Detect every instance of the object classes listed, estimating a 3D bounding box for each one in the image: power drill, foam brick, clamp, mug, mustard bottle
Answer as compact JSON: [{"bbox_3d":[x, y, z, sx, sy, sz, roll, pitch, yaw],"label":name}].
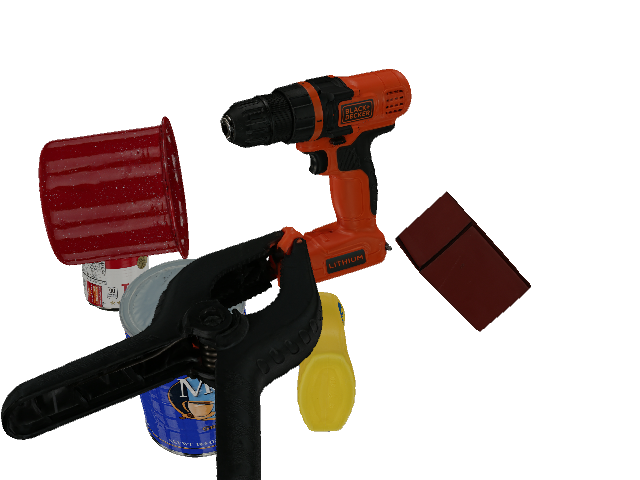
[{"bbox_3d":[-0.002,-0.055,0.964,0.184,0.188,0.057,-15,33,-26],"label":"power drill"},{"bbox_3d":[0.102,0.016,0.759,0.078,0.051,0.053,44,8,-31],"label":"foam brick"},{"bbox_3d":[-0.043,0.055,0.482,0.120,0.039,0.171,29,48,22],"label":"clamp"},{"bbox_3d":[-0.133,-0.029,0.701,0.081,0.093,0.117,-8,0,-2],"label":"mug"},{"bbox_3d":[0.001,0.110,1.131,0.058,0.096,0.191,-1,27,-3],"label":"mustard bottle"}]

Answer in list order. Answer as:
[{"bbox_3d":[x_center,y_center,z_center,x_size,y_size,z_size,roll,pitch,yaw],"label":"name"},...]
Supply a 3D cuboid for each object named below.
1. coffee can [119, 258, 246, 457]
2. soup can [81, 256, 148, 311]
[{"bbox_3d":[-0.109,0.101,0.910,0.103,0.140,0.103,-2,42,2],"label":"coffee can"},{"bbox_3d":[-0.209,0.013,1.088,0.068,0.102,0.068,2,26,-1],"label":"soup can"}]
